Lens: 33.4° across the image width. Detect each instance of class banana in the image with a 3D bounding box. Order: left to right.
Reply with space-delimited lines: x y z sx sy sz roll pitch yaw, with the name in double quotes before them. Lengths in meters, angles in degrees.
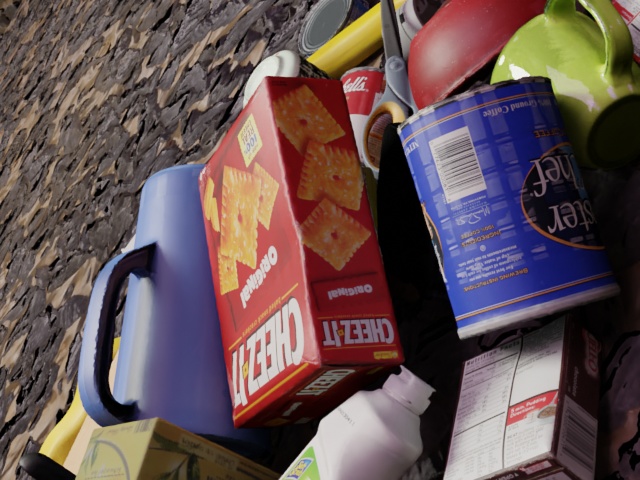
"banana" 0.038 -0.196 1.065 0.198 0.037 0.069 -33 15 31

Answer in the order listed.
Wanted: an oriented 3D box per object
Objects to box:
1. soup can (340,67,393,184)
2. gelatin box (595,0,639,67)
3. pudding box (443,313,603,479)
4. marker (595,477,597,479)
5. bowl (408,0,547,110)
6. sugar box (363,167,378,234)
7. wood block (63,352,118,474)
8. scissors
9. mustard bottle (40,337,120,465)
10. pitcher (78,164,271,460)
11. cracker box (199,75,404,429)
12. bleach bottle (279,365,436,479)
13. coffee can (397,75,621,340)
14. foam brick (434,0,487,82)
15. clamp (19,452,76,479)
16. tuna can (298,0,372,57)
"soup can" 0.040 -0.093 0.952 0.069 0.068 0.102 -19 48 48
"gelatin box" 0.244 -0.163 0.743 0.089 0.030 0.073 -49 32 18
"pudding box" 0.124 0.109 0.652 0.090 0.039 0.113 -33 24 39
"marker" 0.118 0.164 0.648 0.121 0.020 0.020 -33 39 38
"bowl" 0.122 -0.159 0.818 0.162 0.055 0.162 -39 -1 -1
"sugar box" -0.006 0.001 0.887 0.176 0.048 0.093 159 112 -65
"wood block" -0.156 0.169 0.987 0.091 0.090 0.206 4 67 58
"scissors" 0.084 -0.140 0.918 0.096 0.016 0.201 5 65 15
"mustard bottle" -0.196 0.156 1.051 0.058 0.096 0.191 3 65 60
"pitcher" -0.110 0.061 0.880 0.149 0.145 0.243 95 176 -67
"cracker box" -0.025 0.014 0.777 0.164 0.072 0.214 135 130 -56
"bleach bottle" -0.008 0.191 0.669 0.251 0.068 0.103 -54 24 -2
"coffee can" 0.117 -0.018 0.669 0.103 0.102 0.140 -24 80 46
"foam brick" 0.136 -0.187 0.906 0.078 0.051 0.053 -49 30 17
"clamp" -0.188 0.246 0.893 0.120 0.171 0.039 -62 27 15
"tuna can" 0.017 -0.228 1.143 0.086 0.033 0.086 -37 37 34
